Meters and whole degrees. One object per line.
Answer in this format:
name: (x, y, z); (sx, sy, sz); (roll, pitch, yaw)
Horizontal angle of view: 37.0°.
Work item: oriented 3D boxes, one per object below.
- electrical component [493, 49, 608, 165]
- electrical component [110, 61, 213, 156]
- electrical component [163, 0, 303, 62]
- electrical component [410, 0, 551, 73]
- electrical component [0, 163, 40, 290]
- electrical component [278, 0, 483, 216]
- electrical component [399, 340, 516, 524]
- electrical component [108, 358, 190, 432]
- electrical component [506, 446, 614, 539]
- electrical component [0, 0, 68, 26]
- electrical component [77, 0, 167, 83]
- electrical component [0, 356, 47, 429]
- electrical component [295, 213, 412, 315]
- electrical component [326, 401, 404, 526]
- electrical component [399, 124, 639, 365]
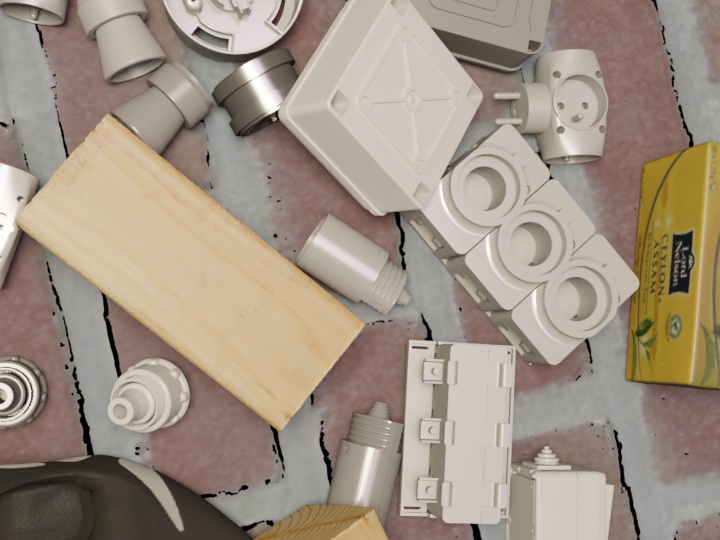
electrical component: (0.136, -0.118, 0.784); (0.079, 0.044, 0.077); (-2, 87, -12)
electrical component: (-0.134, -0.108, 0.727); (0.055, 0.045, 0.045); (-44, 95, -11)
electrical component: (-0.088, -0.193, 0.732); (0.099, 0.064, 0.099); (1, 86, -12)
electrical component: (0.075, -0.194, 0.770); (0.113, 0.057, 0.078); (13, 84, -11)
electrical component: (-0.259, -0.036, 0.697); (0.079, 0.043, 0.077); (19, 82, -10)
electrical component: (0.016, -0.111, 0.722); (0.109, 0.056, 0.108); (45, 61, -32)
electrical component: (0.072, 0.111, 0.745); (0.079, 0.063, 0.121); (4, 85, -11)
electrical component: (-0.143, 0.085, 0.700); (0.048, 0.062, 0.048); (1, 96, 13)
electrical component: (0.140, 0.172, 0.756); (0.061, 0.062, 0.096); (2, 86, -12)
electrical component: (-0.230, -0.210, 0.714); (0.079, 0.044, 0.077); (9, 84, -11)
electrical component: (-0.161, -0.160, 0.725); (0.045, 0.045, 0.055); (-23, 91, -12)
electrical component: (-0.227, 0.079, 0.686); (0.048, 0.062, 0.048); (1, 86, -12)
electrical component: (0.000, 0.000, 0.748); (0.081, 0.043, 0.043); (33, 80, -8)
electrical component: (0.006, 0.131, 0.740); (0.043, 0.043, 0.081); (14, 84, -10)
electrical component: (0.114, -0.016, 0.764); (0.089, 0.062, 0.150); (-41, 95, -11)
